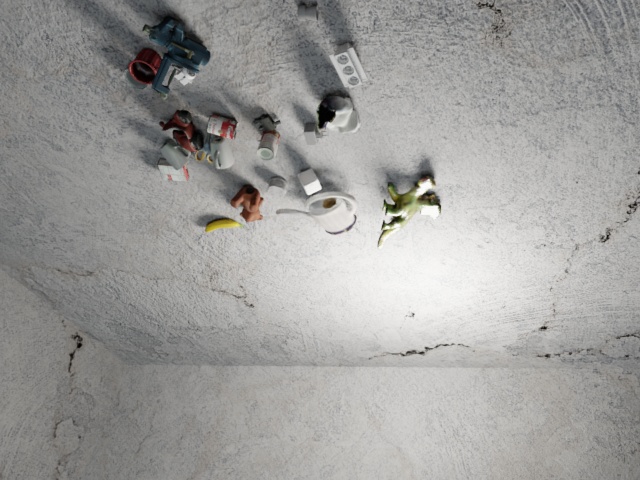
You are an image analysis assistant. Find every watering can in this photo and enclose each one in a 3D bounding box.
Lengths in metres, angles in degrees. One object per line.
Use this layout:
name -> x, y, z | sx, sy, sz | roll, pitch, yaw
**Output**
watering can -> 0.007, -0.108, 2.142 | 0.345, 0.106, 0.220 | -13, 138, 27

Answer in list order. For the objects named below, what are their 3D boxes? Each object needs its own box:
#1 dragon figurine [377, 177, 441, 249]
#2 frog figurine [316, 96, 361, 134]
dragon figurine -> 0.366, -0.104, 2.057 | 0.243, 0.125, 0.400 | 1, 138, -3
frog figurine -> 0.072, -0.424, 1.747 | 0.160, 0.125, 0.134 | -10, 146, -36
